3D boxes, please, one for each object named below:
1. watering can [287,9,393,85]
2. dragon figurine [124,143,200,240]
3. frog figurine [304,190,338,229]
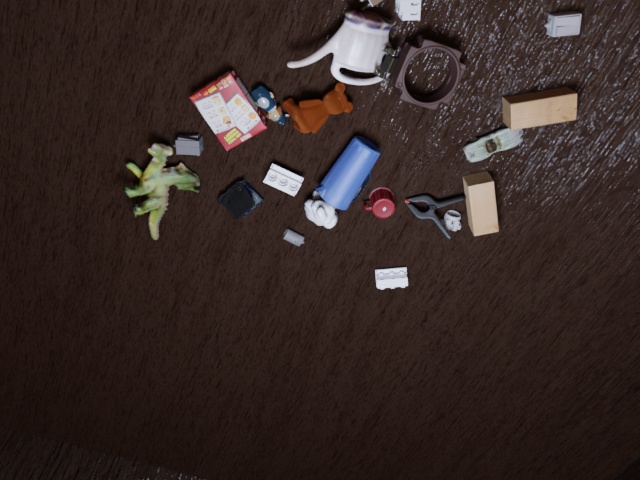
[{"bbox_3d":[0.084,-0.588,1.566,0.348,0.106,0.220,2,123,-22],"label":"watering can"},{"bbox_3d":[-0.546,-0.175,1.833,0.243,0.125,0.400,-11,133,-1],"label":"dragon figurine"},{"bbox_3d":[0.006,-0.092,1.830,0.121,0.163,0.136,-33,115,20],"label":"frog figurine"}]
